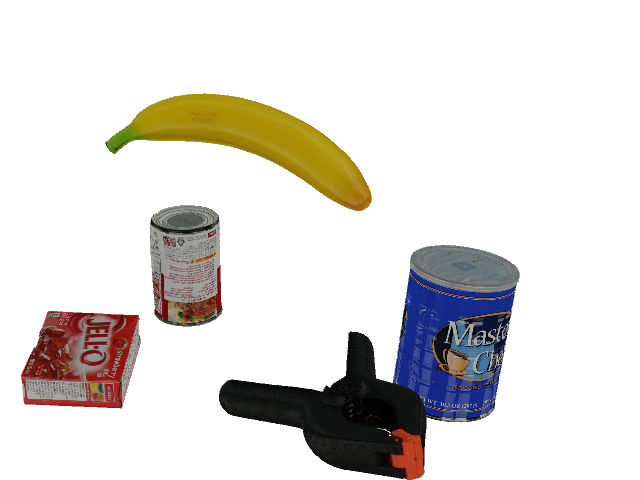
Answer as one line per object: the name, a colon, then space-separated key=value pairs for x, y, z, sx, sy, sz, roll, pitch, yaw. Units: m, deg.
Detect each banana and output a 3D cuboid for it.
banana: x=-0.053 y=-0.071 z=0.783 sx=0.198 sy=0.069 sz=0.037 roll=12 pitch=-20 yaw=8

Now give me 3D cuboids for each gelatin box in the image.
gelatin box: x=-0.180 y=0.088 z=0.811 sx=0.073 sy=0.030 sz=0.089 roll=3 pitch=30 yaw=0

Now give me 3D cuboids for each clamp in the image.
clamp: x=0.006 y=0.112 z=0.704 sx=0.120 sy=0.039 sz=0.172 roll=-22 pitch=20 yaw=-14

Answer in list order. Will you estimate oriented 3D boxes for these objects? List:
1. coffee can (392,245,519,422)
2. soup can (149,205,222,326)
coffee can: x=0.128 y=0.087 z=1.022 sx=0.103 sy=0.140 sz=0.103 roll=6 pitch=20 yaw=-2
soup can: x=-0.132 y=0.024 z=1.050 sx=0.068 sy=0.102 sz=0.068 roll=1 pitch=23 yaw=0
